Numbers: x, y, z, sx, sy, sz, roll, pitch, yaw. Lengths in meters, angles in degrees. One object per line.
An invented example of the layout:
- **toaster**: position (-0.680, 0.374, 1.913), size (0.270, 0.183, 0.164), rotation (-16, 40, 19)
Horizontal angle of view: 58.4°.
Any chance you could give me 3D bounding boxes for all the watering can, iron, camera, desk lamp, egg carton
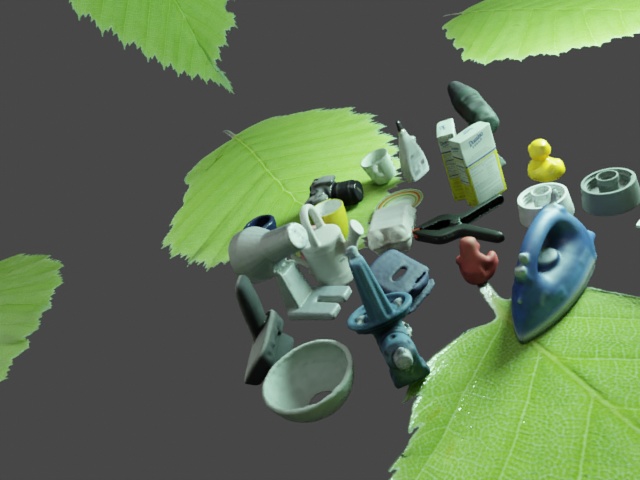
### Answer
- **watering can**: position (0.012, 0.003, 1.267), size (0.173, 0.194, 0.100), rotation (-25, 27, 1)
- **iron**: position (0.372, 0.035, 0.963), size (0.118, 0.142, 0.259), rotation (2, 38, 42)
- **camera**: position (0.040, -0.122, 1.569), size (0.136, 0.101, 0.143), rotation (-10, 31, 28)
- **desk lamp**: position (-0.068, 0.060, 1.214), size (0.202, 0.214, 0.118), rotation (-5, 34, 34)
- **egg carton**: position (0.168, -0.026, 1.324), size (0.107, 0.069, 0.150), rotation (-13, 30, 23)

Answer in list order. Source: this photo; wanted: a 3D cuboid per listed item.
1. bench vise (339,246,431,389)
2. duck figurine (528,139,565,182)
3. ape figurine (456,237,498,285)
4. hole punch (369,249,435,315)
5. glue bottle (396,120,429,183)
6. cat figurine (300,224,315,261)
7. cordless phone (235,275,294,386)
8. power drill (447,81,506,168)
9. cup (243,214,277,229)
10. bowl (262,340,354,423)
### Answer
- **bench vise**: position (0.112, 0.119, 0.950), size (0.122, 0.220, 0.206), rotation (-34, 28, -15)
- **duck figurine**: position (0.506, -0.186, 1.301), size (0.077, 0.086, 0.104), rotation (-25, 27, 2)
- **ape figurine**: position (0.292, 0.033, 1.090), size (0.077, 0.092, 0.076), rotation (3, 38, 43)
- **hole punch**: position (0.157, 0.078, 1.125), size (0.100, 0.091, 0.109), rotation (7, 42, 47)
- **glue bottle**: position (0.237, -0.244, 1.536), size (0.078, 0.173, 0.037), rotation (-40, 30, -26)
- **cat figurine**: position (-0.019, 0.001, 1.381), size (0.067, 0.118, 0.127), rotation (-35, 29, -18)
- **cordless phone**: position (-0.130, 0.171, 1.101), size (0.094, 0.185, 0.147), rotation (-19, 28, 12)
- **power drill**: position (0.389, -0.279, 1.430), size (0.075, 0.209, 0.229), rotation (-24, 27, 4)
- **cup**: position (-0.143, -0.003, 1.519), size (0.092, 0.095, 0.117), rotation (-28, 27, -5)
- **bowl**: position (-0.009, 0.253, 0.977), size (0.167, 0.075, 0.167), rotation (-20, 28, 11)
